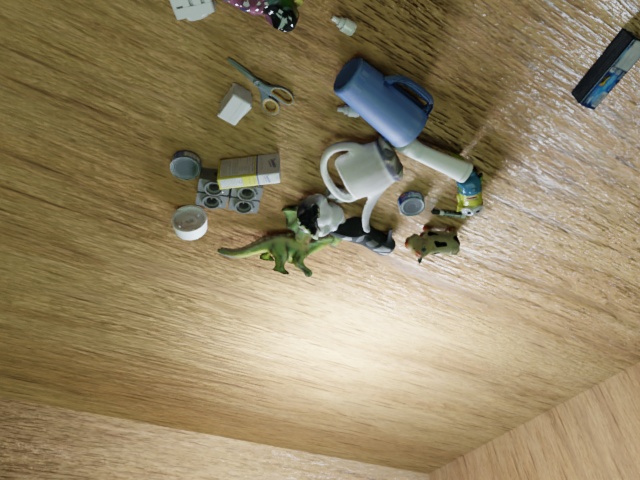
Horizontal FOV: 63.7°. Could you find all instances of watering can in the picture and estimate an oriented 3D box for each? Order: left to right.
[{"bbox_3d":[0.145,-0.171,1.527,0.223,0.106,0.341,-24,130,17],"label":"watering can"}]

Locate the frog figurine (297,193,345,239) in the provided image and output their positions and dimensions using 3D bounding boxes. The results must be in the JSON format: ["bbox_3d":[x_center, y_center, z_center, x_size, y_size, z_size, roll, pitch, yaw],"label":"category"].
[{"bbox_3d":[0.005,-0.081,1.616,0.122,0.161,0.136,-6,102,35],"label":"frog figurine"}]

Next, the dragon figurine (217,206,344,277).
[{"bbox_3d":[-0.112,-0.011,1.696,0.409,0.124,0.238,10,116,-18],"label":"dragon figurine"}]
